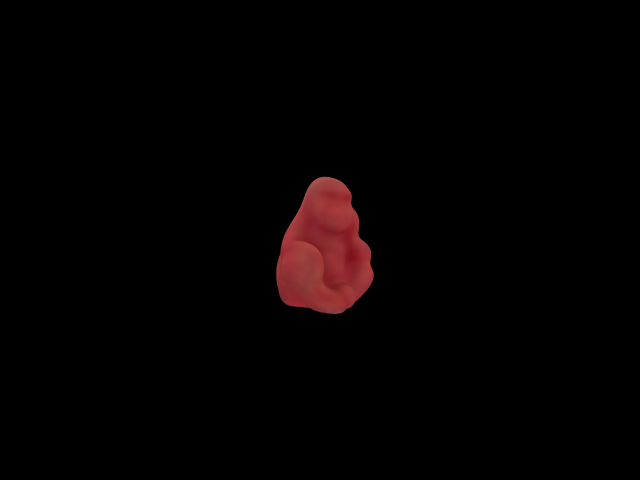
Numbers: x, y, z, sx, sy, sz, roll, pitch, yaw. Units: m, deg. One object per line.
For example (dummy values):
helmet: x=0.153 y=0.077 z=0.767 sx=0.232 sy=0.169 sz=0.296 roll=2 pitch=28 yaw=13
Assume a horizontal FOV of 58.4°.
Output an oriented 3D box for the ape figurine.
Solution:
ape figurine: x=0.004 y=0.001 z=0.400 sx=0.078 sy=0.092 sz=0.076 roll=0 pitch=0 yaw=-31
